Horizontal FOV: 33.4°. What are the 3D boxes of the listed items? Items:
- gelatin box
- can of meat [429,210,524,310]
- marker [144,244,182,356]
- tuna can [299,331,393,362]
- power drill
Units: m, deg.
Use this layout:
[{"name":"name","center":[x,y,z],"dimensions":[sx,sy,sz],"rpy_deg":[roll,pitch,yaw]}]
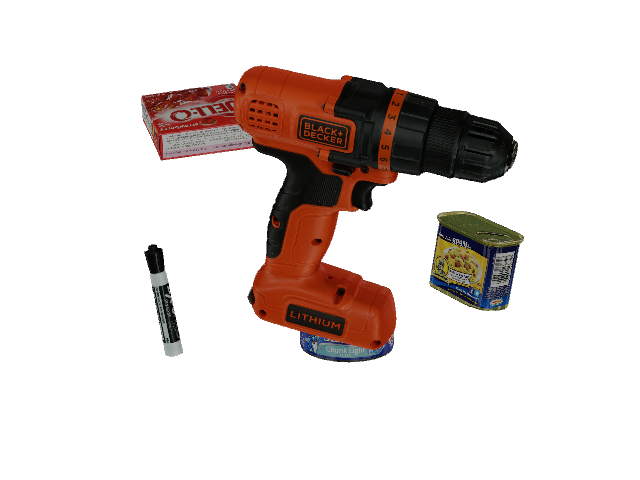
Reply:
[{"name":"gelatin box","center":[-0.106,-0.105,0.933],"dimensions":[0.089,0.030,0.073],"rpy_deg":[-10,37,-16]},{"name":"can of meat","center":[0.172,0.023,1.192],"dimensions":[0.057,0.084,0.102],"rpy_deg":[-8,24,-37]},{"name":"marker","center":[-0.164,0.062,1.113],"dimensions":[0.020,0.121,0.020],"rpy_deg":[-8,16,2]},{"name":"tuna can","center":[0.024,0.079,0.954],"dimensions":[0.086,0.034,0.086],"rpy_deg":[0,15,0]},{"name":"power drill","center":[0.027,-0.019,0.720],"dimensions":[0.184,0.188,0.057],"rpy_deg":[15,33,12]}]
